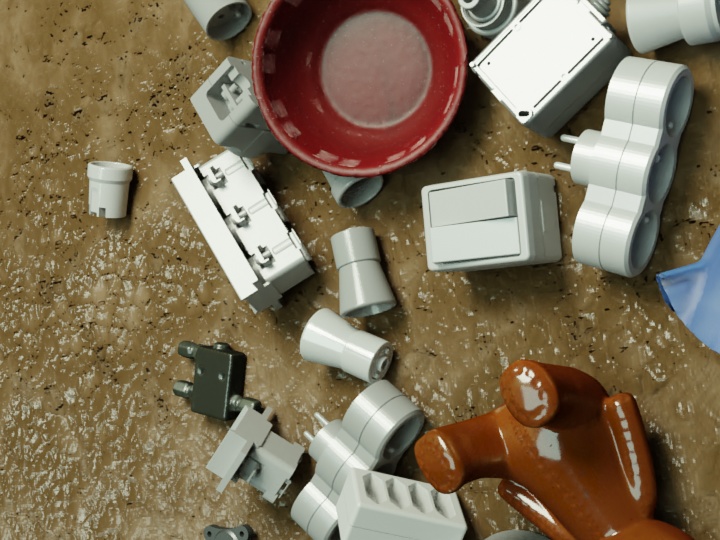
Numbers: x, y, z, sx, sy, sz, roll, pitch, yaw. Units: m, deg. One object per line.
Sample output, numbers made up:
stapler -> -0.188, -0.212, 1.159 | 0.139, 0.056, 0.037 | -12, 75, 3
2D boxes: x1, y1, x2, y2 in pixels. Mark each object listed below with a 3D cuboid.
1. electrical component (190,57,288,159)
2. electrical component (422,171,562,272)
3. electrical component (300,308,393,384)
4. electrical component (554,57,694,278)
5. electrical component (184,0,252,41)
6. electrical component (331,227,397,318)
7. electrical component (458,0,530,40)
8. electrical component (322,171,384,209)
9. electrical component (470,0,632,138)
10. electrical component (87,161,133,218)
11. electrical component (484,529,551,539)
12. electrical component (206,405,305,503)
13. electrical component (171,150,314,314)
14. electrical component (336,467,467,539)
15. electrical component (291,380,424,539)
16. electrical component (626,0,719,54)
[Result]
electrical component -> -0.083, -0.125, 0.850 | 0.056, 0.089, 0.050 | -41, 69, 28
electrical component -> 0.084, -0.032, 0.753 | 0.096, 0.061, 0.061 | -7, 87, 34
electrical component -> -0.008, 0.061, 0.831 | 0.065, 0.044, 0.044 | 22, 103, 28
electrical component -> 0.163, -0.071, 0.704 | 0.074, 0.052, 0.138 | 18, 100, 33
electrical component -> -0.130, -0.238, 0.909 | 0.043, 0.043, 0.081 | -45, 67, 26
electrical component -> 0.000, 0.000, 0.824 | 0.044, 0.044, 0.065 | -21, 74, 33
electrical component -> 0.090, -0.184, 0.747 | 0.043, 0.062, 0.043 | 0, 91, 35
electrical component -> -0.010, -0.077, 0.831 | 0.040, 0.040, 0.046 | -44, 62, 27
electrical component -> 0.135, -0.144, 0.722 | 0.096, 0.061, 0.061 | -45, 67, 18
electrical component -> -0.229, -0.073, 0.983 | 0.040, 0.040, 0.046 | 15, 105, 33
electrical component -> 0.102, 0.240, 0.744 | 0.108, 0.060, 0.108 | 0, 91, 35
electrical component -> -0.081, 0.149, 0.862 | 0.064, 0.081, 0.042 | 32, 112, -1
electrical component -> -0.092, -0.035, 0.869 | 0.063, 0.078, 0.121 | -32, 70, -1
electrical component -> 0.023, 0.194, 0.780 | 0.047, 0.083, 0.075 | -106, 33, -65
electrical component -> -0.014, 0.140, 0.827 | 0.074, 0.052, 0.138 | 39, 111, 27
electrical component -> 0.202, -0.163, 0.681 | 0.055, 0.045, 0.045 | -3, 89, 34
